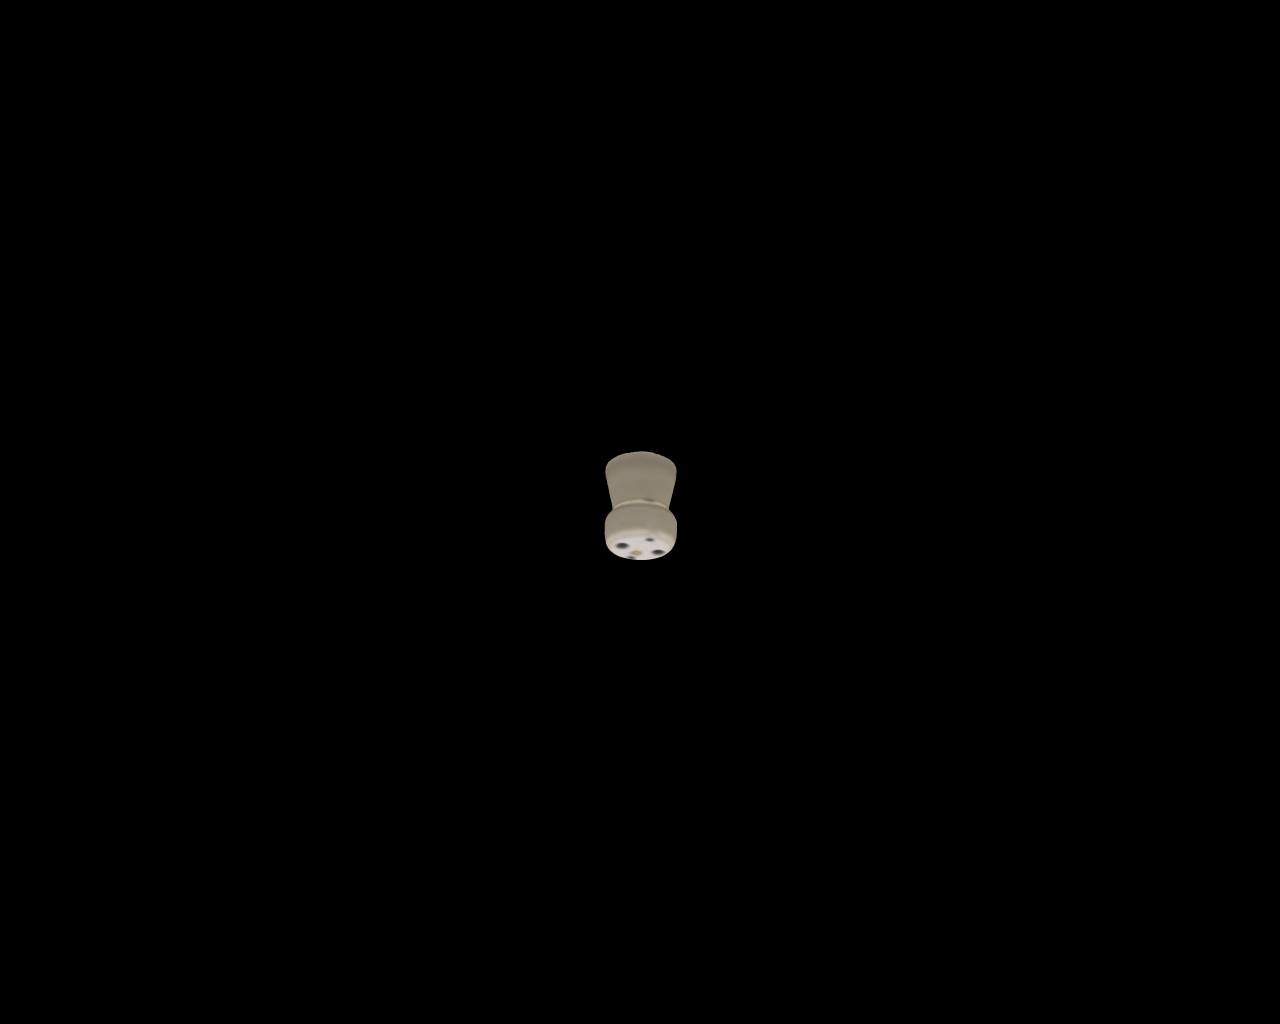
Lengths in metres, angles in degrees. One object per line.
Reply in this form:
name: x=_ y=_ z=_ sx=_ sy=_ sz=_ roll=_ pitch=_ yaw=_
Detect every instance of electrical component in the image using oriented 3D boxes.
electrical component: x=0.001 y=-0.003 z=0.650 sx=0.045 sy=0.055 sz=0.044 roll=0 pitch=-26 yaw=0
